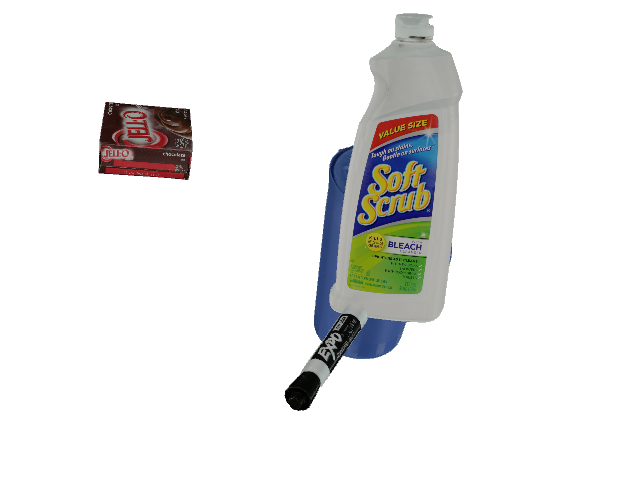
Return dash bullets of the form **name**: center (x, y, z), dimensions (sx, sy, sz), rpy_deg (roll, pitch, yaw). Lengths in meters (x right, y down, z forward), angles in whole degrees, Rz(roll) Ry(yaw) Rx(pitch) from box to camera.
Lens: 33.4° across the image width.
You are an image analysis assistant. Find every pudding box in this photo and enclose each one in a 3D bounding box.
- **pudding box**: center (-0.177, -0.102, 1.081), dimensions (0.090, 0.039, 0.113), rpy_deg (4, 25, -11)

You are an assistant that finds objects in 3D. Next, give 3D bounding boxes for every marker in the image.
- **marker**: center (0.005, 0.079, 0.734), dimensions (0.020, 0.020, 0.121), rpy_deg (0, 25, 23)

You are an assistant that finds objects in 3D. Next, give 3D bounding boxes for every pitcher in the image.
- **pitcher**: center (0.066, 0.024, 1.205), dimensions (0.145, 0.243, 0.149), rpy_deg (12, 39, 3)

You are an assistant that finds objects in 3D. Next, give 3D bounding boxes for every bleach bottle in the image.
- **bleach bottle**: center (0.063, -0.061, 0.889), dimensions (0.103, 0.251, 0.068), rpy_deg (6, 18, 13)
